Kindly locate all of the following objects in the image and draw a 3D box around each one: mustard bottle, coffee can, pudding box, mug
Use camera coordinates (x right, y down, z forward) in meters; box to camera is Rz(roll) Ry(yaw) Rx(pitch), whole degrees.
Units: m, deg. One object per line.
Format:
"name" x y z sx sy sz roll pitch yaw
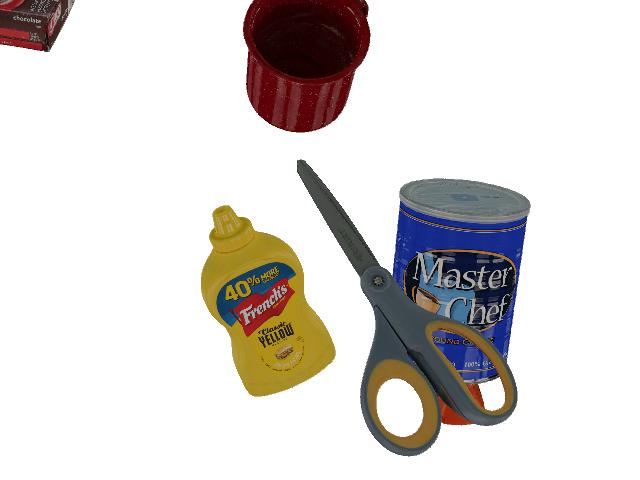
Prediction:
"mustard bottle" -0.058 0.051 1.000 0.096 0.191 0.058 -24 28 -5
"coffee can" 0.108 0.031 0.859 0.103 0.140 0.103 4 18 -2
"pudding box" -0.253 -0.200 0.874 0.090 0.039 0.113 9 36 -4
"mug" -0.006 -0.143 0.815 0.093 0.117 0.081 39 -24 11

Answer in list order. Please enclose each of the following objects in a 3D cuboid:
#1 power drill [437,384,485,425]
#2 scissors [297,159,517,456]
"power drill" 0.150 0.100 1.140 0.057 0.188 0.184 -1 24 -3
"scissors" 0.025 0.043 0.625 0.096 0.202 0.016 -42 -19 -18
